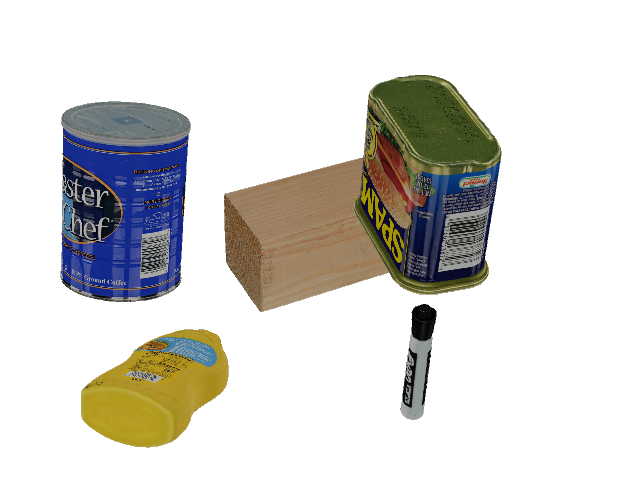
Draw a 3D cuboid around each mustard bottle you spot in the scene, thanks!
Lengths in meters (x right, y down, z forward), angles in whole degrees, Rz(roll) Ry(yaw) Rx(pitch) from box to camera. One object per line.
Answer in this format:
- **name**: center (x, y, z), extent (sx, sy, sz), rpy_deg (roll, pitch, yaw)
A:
- **mustard bottle**: center (-0.143, 0.130, 1.027), extent (0.096, 0.058, 0.191), rpy_deg (8, 19, 17)

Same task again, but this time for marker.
- **marker**: center (0.077, 0.095, 0.836), extent (0.020, 0.121, 0.020), rpy_deg (1, 42, -1)

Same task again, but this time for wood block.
- **wood block**: center (0.015, -0.014, 1.074), extent (0.205, 0.090, 0.091), rpy_deg (-16, 41, -22)

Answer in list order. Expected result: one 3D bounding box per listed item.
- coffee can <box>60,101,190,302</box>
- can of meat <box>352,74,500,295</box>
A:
- **coffee can**: center (-0.163, -0.034, 0.884), extent (0.103, 0.140, 0.103), rpy_deg (5, 22, -2)
- **can of meat**: center (0.059, -0.034, 0.603), extent (0.057, 0.084, 0.102), rpy_deg (-8, 39, -15)
